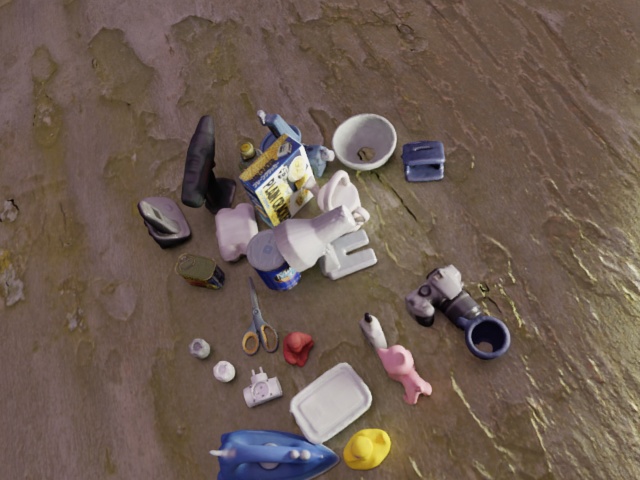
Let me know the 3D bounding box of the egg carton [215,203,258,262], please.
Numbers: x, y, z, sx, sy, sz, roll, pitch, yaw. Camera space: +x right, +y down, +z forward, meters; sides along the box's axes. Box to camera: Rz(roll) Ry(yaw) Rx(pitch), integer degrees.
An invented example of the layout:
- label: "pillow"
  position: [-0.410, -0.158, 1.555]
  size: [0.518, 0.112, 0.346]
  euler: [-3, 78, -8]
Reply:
- label: "egg carton"
  position: [-0.209, -0.020, 1.450]
  size: [0.107, 0.069, 0.150]
  euler: [-16, 63, 3]

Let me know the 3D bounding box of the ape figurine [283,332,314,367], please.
- label: "ape figurine"
  position: [-0.054, 0.237, 1.288]
  size: [0.078, 0.092, 0.076]
  euler: [-30, 63, -4]

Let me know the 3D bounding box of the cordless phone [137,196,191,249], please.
- label: "cordless phone"
  position: [-0.414, -0.071, 1.447]
  size: [0.094, 0.185, 0.147]
  euler: [-33, 64, -6]

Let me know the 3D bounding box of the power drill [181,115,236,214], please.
- label: "power drill"
  position: [-0.284, -0.170, 1.457]
  size: [0.075, 0.209, 0.229]
  euler: [4, 66, 13]

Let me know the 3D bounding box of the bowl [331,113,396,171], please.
- label: "bowl"
  position: [0.118, -0.243, 1.494]
  size: [0.167, 0.075, 0.167]
  euler: [-4, 64, 8]

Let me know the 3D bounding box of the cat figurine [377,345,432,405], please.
- label: "cat figurine"
  position: [0.179, 0.276, 1.213]
  size: [0.067, 0.118, 0.127]
  euler: [-35, 64, -7]

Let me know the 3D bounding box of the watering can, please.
- label: "watering can"
  position: [0.037, -0.096, 1.372]
  size: [0.172, 0.194, 0.101]
  euler: [7, 66, 14]

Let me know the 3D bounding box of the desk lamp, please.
- label: "desk lamp"
  position: [0.012, 0.005, 1.318]
  size: [0.203, 0.214, 0.118]
  euler: [-22, 63, 0]

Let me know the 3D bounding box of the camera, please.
- label: "camera"
  position: [0.280, 0.140, 1.269]
  size: [0.143, 0.101, 0.136]
  euler: [-38, 64, -8]

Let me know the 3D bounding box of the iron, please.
- label: "iron"
  position: [-0.095, 0.442, 1.171]
  size: [0.258, 0.142, 0.118]
  euler: [-4, 64, 8]

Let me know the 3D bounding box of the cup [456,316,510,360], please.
- label: "cup"
  position: [0.342, 0.212, 1.227]
  size: [0.117, 0.095, 0.092]
  euler: [31, 74, 22]

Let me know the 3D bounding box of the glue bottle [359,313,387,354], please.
- label: "glue bottle"
  position: [0.111, 0.190, 1.235]
  size: [0.037, 0.173, 0.078]
  euler: [-31, 63, -5]

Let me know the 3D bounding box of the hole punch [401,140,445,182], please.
- label: "hole punch"
  position: [0.258, -0.211, 1.444]
  size: [0.108, 0.091, 0.101]
  euler: [-4, 64, 9]

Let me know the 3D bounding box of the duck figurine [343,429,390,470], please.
- label: "duck figurine"
  position: [0.093, 0.427, 1.175]
  size: [0.104, 0.086, 0.077]
  euler: [-27, 63, -3]

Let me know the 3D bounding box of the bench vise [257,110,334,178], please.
- label: "bench vise"
  position: [-0.069, -0.256, 1.453]
  size: [0.207, 0.220, 0.121]
  euler: [-3, 64, 9]
